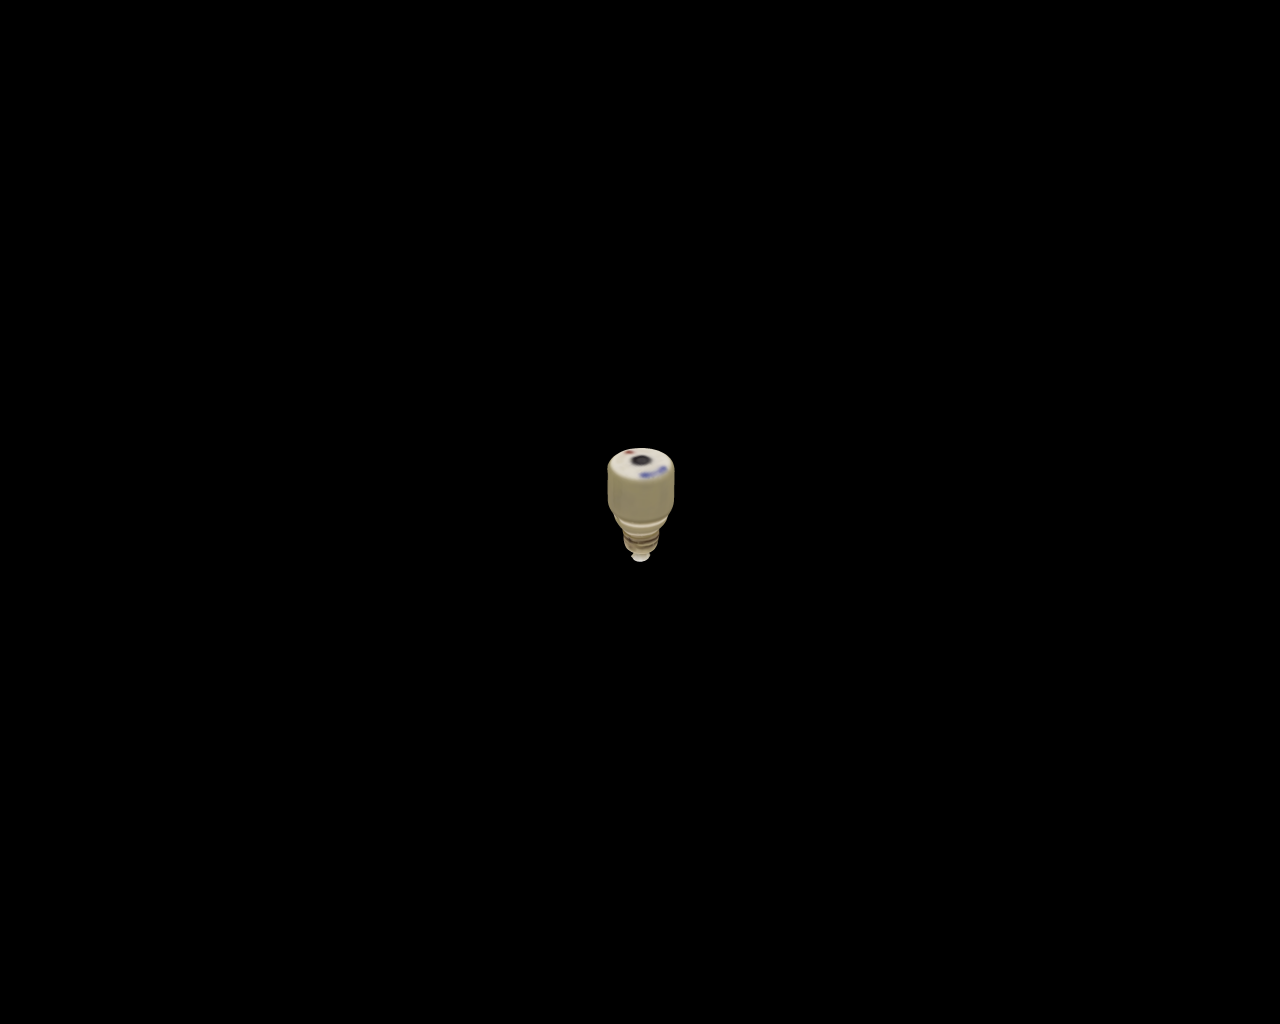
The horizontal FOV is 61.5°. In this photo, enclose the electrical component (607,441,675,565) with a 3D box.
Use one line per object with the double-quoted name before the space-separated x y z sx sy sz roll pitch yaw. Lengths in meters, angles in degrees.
"electrical component" 0.001 -0.003 0.650 0.040 0.078 0.040 0 34 0
